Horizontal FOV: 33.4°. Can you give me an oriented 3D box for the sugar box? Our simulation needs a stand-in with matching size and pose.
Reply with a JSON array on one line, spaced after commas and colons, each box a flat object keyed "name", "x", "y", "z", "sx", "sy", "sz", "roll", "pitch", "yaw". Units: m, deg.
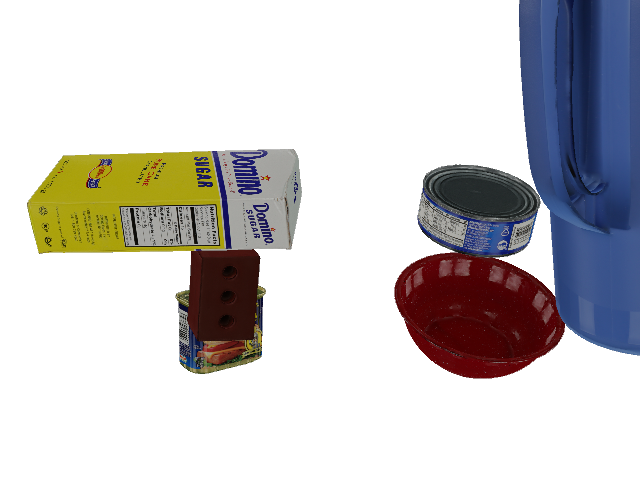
[{"name": "sugar box", "x": -0.104, "y": -0.029, "z": 0.747, "sx": 0.176, "sy": 0.048, "sz": 0.093, "roll": -4, "pitch": 26, "yaw": 5}]

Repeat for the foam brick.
[{"name": "foam brick", "x": -0.086, "y": 0.043, "z": 0.934, "sx": 0.053, "sy": 0.078, "sz": 0.051, "roll": 0, "pitch": 15, "yaw": -17}]

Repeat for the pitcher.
[{"name": "pitcher", "x": 0.171, "y": -0.062, "z": 0.557, "sx": 0.149, "sy": 0.243, "sz": 0.145, "roll": -4, "pitch": 23, "yaw": 3}]

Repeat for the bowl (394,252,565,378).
[{"name": "bowl", "x": 0.145, "y": 0.080, "z": 1.009, "sx": 0.162, "sy": 0.055, "sz": 0.162, "roll": 6, "pitch": 35, "yaw": -4}]

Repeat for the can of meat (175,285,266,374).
[{"name": "can of meat", "x": -0.114, "y": 0.099, "z": 1.222, "sx": 0.101, "sy": 0.084, "sz": 0.058, "roll": -10, "pitch": 19, "yaw": -35}]

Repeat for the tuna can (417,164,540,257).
[{"name": "tuna can", "x": 0.115, "y": -0.022, "z": 0.779, "sx": 0.086, "sy": 0.034, "sz": 0.086, "roll": 6, "pitch": 29, "yaw": -3}]
